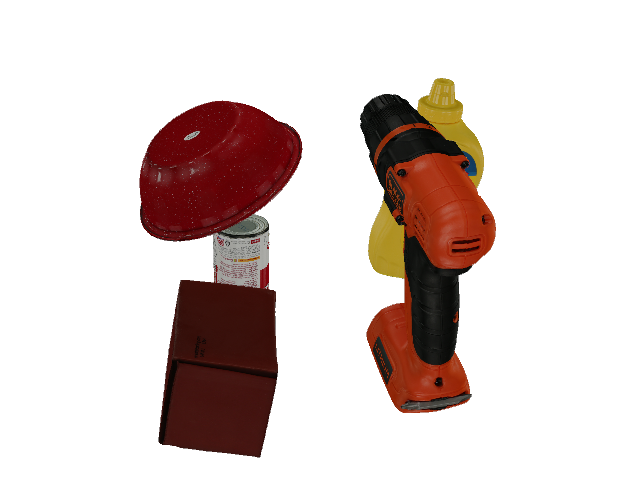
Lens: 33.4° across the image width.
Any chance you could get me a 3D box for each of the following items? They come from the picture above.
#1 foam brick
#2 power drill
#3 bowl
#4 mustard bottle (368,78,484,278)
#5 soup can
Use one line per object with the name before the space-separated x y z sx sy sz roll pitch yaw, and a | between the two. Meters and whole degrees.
foam brick | -0.051 0.062 0.541 0.053 0.051 0.078 8 27 -7
power drill | 0.064 0.010 0.739 0.057 0.188 0.184 -8 34 -9
bowl | -0.100 -0.073 0.935 0.162 0.055 0.162 -19 36 15
mustard bottle | 0.102 -0.058 0.996 0.096 0.192 0.058 2 27 -7
soup can | -0.095 0.026 1.281 0.068 0.102 0.068 1 25 -1
